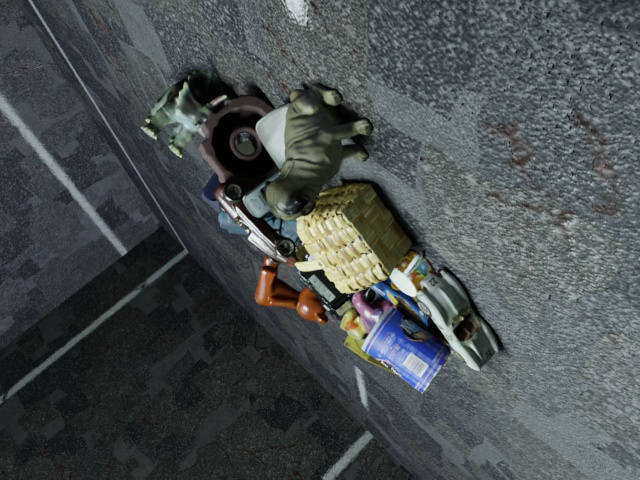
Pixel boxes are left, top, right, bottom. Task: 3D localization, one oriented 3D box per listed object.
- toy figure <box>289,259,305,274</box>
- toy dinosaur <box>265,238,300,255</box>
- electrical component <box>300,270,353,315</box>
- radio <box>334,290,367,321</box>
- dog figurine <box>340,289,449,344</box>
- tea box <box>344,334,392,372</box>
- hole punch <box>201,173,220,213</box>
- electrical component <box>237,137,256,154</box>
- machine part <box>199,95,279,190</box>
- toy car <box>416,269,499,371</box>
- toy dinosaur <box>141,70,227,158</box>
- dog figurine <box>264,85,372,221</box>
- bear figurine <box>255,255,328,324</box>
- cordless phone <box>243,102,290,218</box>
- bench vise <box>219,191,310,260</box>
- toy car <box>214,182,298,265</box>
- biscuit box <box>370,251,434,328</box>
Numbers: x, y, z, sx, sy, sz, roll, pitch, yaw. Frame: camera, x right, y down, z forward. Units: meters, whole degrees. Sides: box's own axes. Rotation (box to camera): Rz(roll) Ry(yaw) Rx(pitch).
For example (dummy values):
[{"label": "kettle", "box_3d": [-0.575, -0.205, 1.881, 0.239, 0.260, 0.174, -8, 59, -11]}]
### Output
[{"label": "toy figure", "box_3d": [-0.084, 0.045, 1.543, 0.154, 0.064, 0.057, 41, 123, 8]}, {"label": "toy dinosaur", "box_3d": [-0.141, -0.093, 1.334, 0.470, 0.105, 0.199, 53, 153, -18]}, {"label": "electrical component", "box_3d": [0.038, 0.083, 1.207, 0.115, 0.134, 0.058, 48, 163, 12]}, {"label": "radio", "box_3d": [0.048, 0.122, 1.364, 0.131, 0.073, 0.229, 47, 162, 6]}, {"label": "dog figurine", "box_3d": [0.164, 0.185, 1.143, 0.219, 0.108, 0.191, 37, 135, 20]}, {"label": "tea box", "box_3d": [0.154, 0.277, 1.353, 0.169, 0.068, 0.098, 33, 175, -40]}, {"label": "hole punch", "box_3d": [-0.237, -0.129, 1.444, 0.092, 0.142, 0.115, -15, 132, 42]}, {"label": "electrical component", "box_3d": [-0.166, -0.189, 1.196, 0.078, 0.102, 0.045, 59, 166, -1]}, {"label": "machine part", "box_3d": [-0.143, -0.184, 1.032, 0.179, 0.179, 0.056, 53, 165, -14]}, {"label": "toy car", "box_3d": [0.242, 0.141, 0.945, 0.201, 0.073, 0.056, 54, 165, -16]}, {"label": "toy dinosaur", "box_3d": [-0.301, -0.302, 1.214, 0.131, 0.192, 0.405, 41, -176, -32]}, {"label": "dog figurine", "box_3d": [-0.036, -0.137, 0.835, 0.172, 0.190, 0.121, 41, 161, 28]}, {"label": "bear figurine", "box_3d": [-0.063, 0.132, 1.368, 0.196, 0.131, 0.120, 14, -162, 0]}, {"label": "cordless phone", "box_3d": [-0.079, -0.139, 0.942, 0.146, 0.184, 0.089, 55, 166, -20]}, {"label": "bench vise", "box_3d": [-0.108, -0.077, 1.156, 0.224, 0.129, 0.240, 14, 131, 8]}, {"label": "toy car", "box_3d": [-0.121, -0.024, 0.997, 0.202, 0.053, 0.089, 48, 158, -4]}, {"label": "biscuit box", "box_3d": [0.153, 0.088, 1.064, 0.203, 0.063, 0.059, 34, 156, 38]}]
